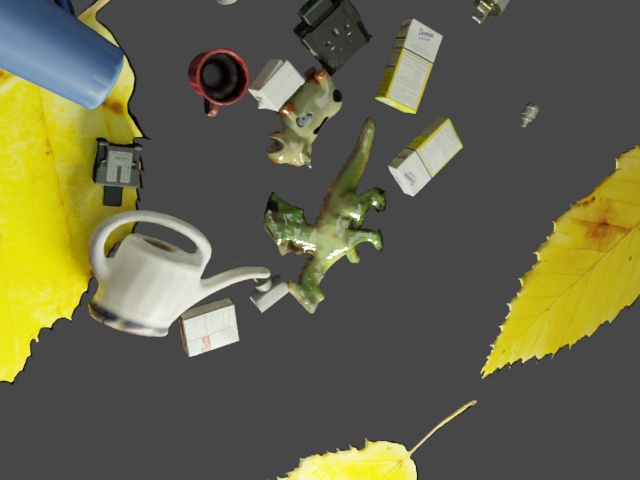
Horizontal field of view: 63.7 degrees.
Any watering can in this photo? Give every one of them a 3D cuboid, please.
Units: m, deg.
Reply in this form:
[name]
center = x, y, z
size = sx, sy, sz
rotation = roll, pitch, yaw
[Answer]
[watering can]
center = -0.269, 0.080, 0.954
size = 0.344, 0.105, 0.224
rotation = 28, 92, -34

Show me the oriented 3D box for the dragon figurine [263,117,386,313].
[dragon figurine]
center = 0.003, -0.054, 1.080
size = 0.243, 0.122, 0.409
rotation = -1, 94, -22
